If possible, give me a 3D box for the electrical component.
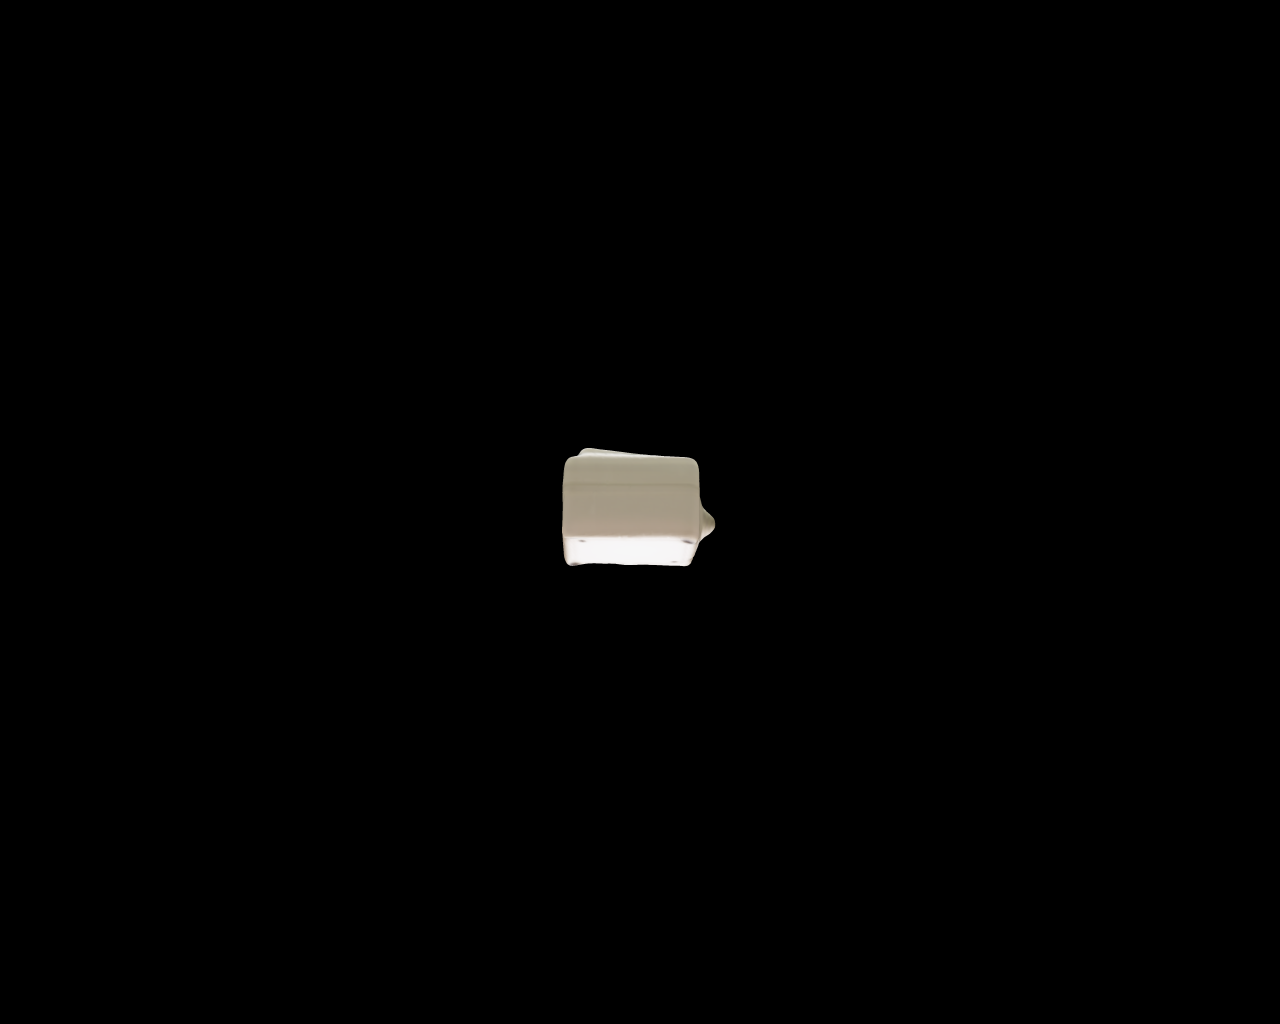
[{"bbox_3d":[0.001,-0.003,0.650,0.096,0.061,0.061,1,-19,-2],"label":"electrical component"}]
